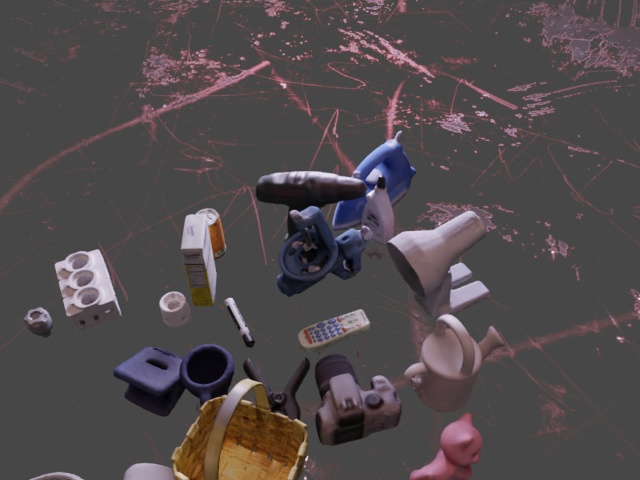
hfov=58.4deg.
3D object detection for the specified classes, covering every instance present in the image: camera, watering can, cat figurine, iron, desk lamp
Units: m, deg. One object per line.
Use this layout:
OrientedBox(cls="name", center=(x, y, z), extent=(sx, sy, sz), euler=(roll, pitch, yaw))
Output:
OrientedBox(cls="camera", center=(0.052, 0.256, 0.969), extent=(0.143, 0.101, 0.136), euler=(-12, 48, -10))
OrientedBox(cls="watering can", center=(0.224, 0.194, 0.961), extent=(0.173, 0.194, 0.100), euler=(-35, 55, -28))
OrientedBox(cls="cat figurine", center=(0.202, 0.334, 0.883), extent=(0.128, 0.118, 0.067), euler=(-33, 55, -27))
OrientedBox(cls="iron", center=(0.115, -0.140, 1.312), extent=(0.118, 0.141, 0.259), euler=(31, 54, 26))
OrientedBox(cls="desk lamp", center=(0.228, 0.048, 1.085), extent=(0.203, 0.214, 0.117), euler=(-22, 50, -19))

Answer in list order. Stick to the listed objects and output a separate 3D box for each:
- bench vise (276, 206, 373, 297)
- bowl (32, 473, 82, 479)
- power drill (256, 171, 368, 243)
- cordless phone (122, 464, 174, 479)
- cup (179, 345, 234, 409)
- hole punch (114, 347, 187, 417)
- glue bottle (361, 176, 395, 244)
OrientedBox(cls="bench vise", center=(0.002, -0.002, 1.131), extent=(0.121, 0.220, 0.208), euler=(35, 56, 29))
OrientedBox(cls="bowl", center=(-0.393, 0.433, 0.827), extent=(0.167, 0.075, 0.167), euler=(0, 47, 1))
OrientedBox(cls="power drill", center=(-0.017, -0.059, 1.192), extent=(0.229, 0.208, 0.075), euler=(10, 48, 10))
OrientedBox(cls="cordless phone", center=(-0.248, 0.374, 0.805), extent=(0.094, 0.185, 0.147), euler=(-11, 47, -9))
OrientedBox(cls="cup", center=(-0.187, 0.252, 0.980), extent=(0.091, 0.095, 0.117), euler=(-6, 47, -4))
OrientedBox(cls="hole punch", center=(-0.289, 0.234, 1.001), extent=(0.108, 0.091, 0.101), euler=(18, 50, 17))
OrientedBox(cls="glue bottle", center=(0.126, -0.071, 1.225), extent=(0.078, 0.173, 0.037), euler=(34, 56, 29))
